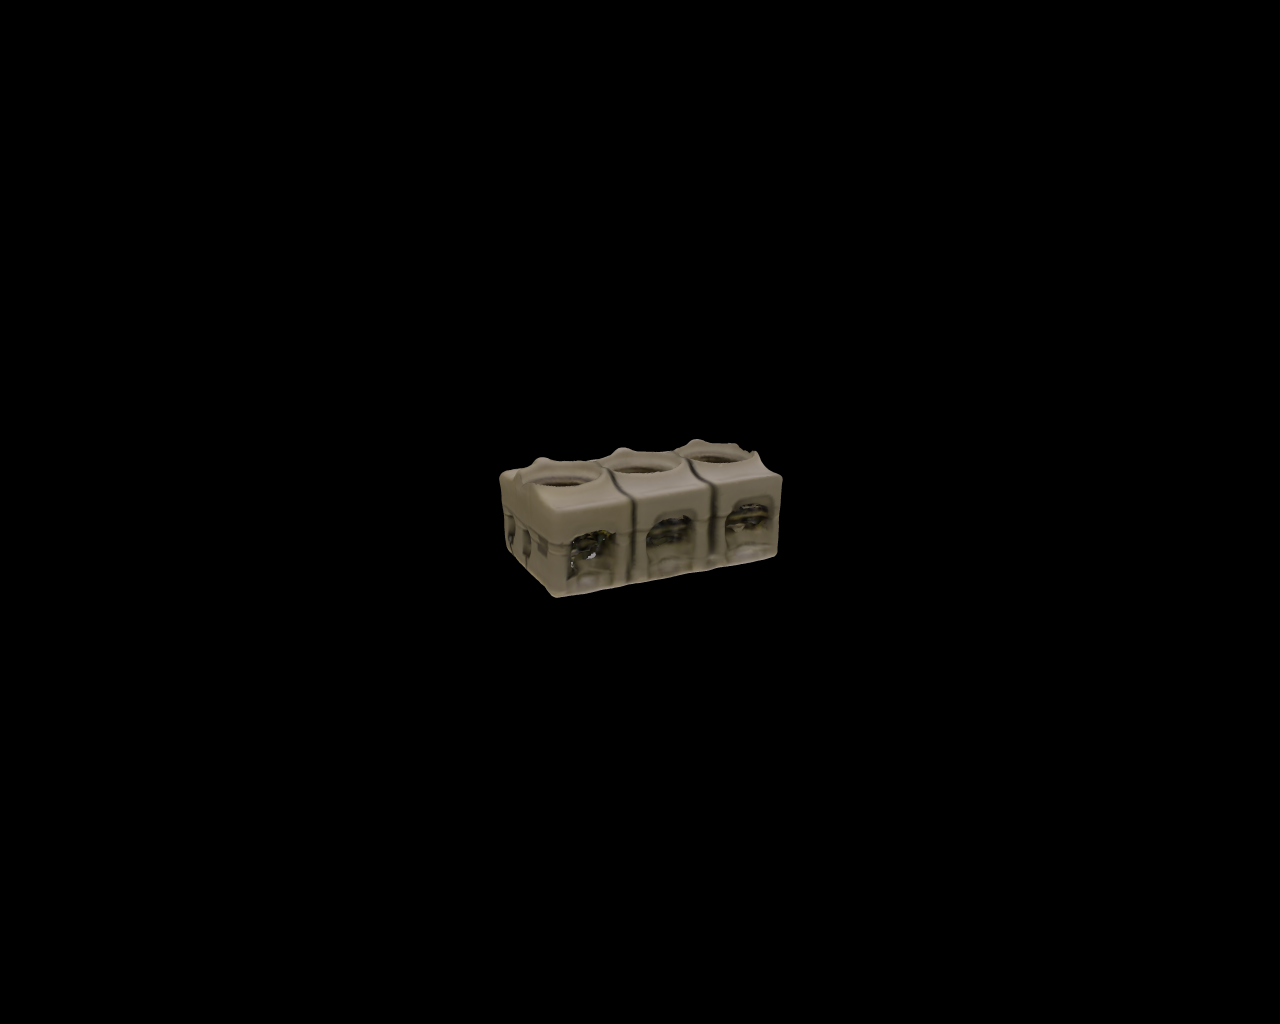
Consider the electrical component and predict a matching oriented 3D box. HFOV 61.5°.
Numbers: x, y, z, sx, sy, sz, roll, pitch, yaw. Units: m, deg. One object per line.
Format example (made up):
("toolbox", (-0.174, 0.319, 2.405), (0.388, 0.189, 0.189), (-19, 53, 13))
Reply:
("electrical component", (0.001, -0.003, 0.650), (0.150, 0.061, 0.089), (-8, 20, -24))
